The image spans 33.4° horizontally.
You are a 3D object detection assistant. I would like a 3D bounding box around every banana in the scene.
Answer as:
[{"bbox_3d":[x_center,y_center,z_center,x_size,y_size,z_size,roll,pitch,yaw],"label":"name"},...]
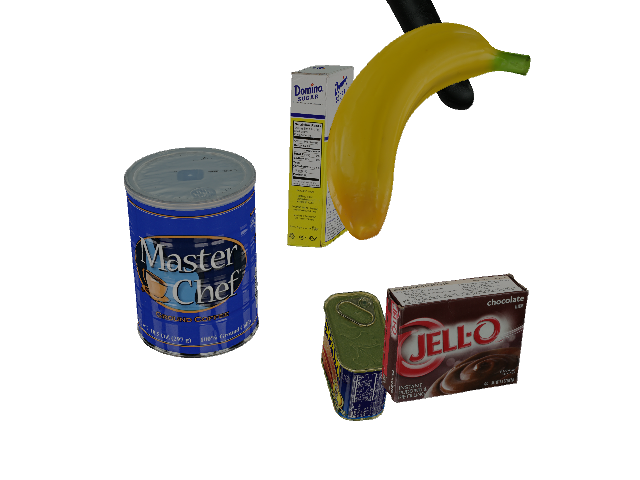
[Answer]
[{"bbox_3d":[0.048,-0.074,0.582,0.070,0.037,0.197,26,48,21],"label":"banana"}]

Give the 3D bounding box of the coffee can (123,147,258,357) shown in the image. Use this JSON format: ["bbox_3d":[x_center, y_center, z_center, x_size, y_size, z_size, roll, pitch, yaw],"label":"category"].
[{"bbox_3d":[-0.102,0.009,0.864,0.103,0.140,0.103,0,29,0],"label":"coffee can"}]

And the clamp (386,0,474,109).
[{"bbox_3d":[0.052,-0.195,0.750,0.210,0.164,0.036,26,-25,-11],"label":"clamp"}]

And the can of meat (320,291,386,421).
[{"bbox_3d":[0.034,0.116,1.058,0.057,0.084,0.102,-5,44,-11],"label":"can of meat"}]

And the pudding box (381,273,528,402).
[{"bbox_3d":[0.108,0.078,0.868,0.113,0.090,0.039,-8,29,-17],"label":"pudding box"}]

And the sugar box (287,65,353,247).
[{"bbox_3d":[0.000,-0.088,1.089,0.048,0.176,0.093,4,14,17],"label":"sugar box"}]
